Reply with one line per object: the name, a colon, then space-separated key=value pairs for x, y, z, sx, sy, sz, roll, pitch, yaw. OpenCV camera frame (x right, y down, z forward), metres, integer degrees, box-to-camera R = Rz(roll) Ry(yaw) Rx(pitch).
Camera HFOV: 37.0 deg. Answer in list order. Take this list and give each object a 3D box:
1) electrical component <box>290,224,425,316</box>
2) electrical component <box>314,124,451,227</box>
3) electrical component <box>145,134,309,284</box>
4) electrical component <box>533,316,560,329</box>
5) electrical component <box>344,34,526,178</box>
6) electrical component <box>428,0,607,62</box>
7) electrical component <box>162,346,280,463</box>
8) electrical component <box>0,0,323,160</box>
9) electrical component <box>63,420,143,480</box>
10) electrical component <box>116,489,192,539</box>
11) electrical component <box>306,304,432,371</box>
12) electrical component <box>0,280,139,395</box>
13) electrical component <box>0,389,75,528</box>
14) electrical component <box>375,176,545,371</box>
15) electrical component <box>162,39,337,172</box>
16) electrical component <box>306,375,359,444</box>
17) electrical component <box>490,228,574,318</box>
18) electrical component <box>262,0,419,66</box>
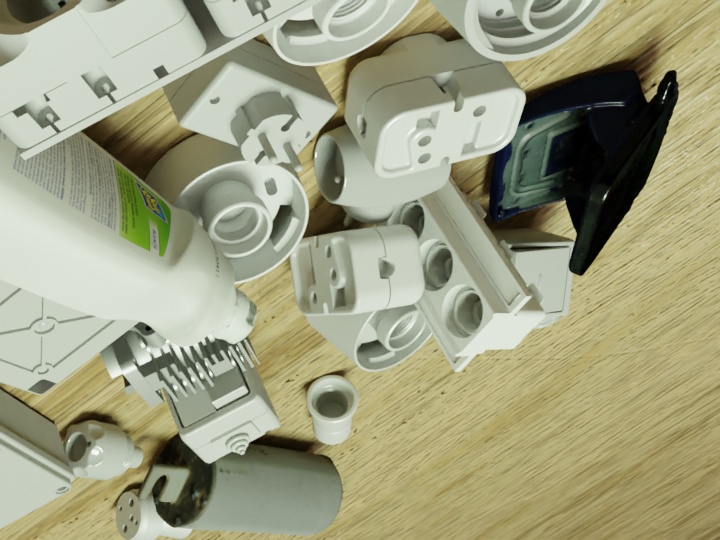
electrical component: x=0.000 y=0.000 z=0.727 sx=0.059 sy=0.053 sz=0.095 roll=-8 pitch=-179 yaw=-28
electrical component: x=0.009 y=-0.057 z=0.695 sx=0.077 sy=0.044 sz=0.079 roll=-9 pitch=143 yaw=-27
electrical component: x=-0.082 y=-0.041 z=0.655 sx=0.099 sy=0.064 sz=0.099 roll=-14 pitch=132 yaw=-17
electrical component: x=0.147 y=0.016 z=0.902 sx=0.048 sy=0.048 sz=0.062 roll=-22 pitch=141 yaw=-10
electrical component: x=0.042 y=-0.101 z=0.644 sx=0.095 sy=0.059 sz=0.053 roll=-15 pitch=146 yaw=-19
electrical component: x=0.094 y=-0.164 z=0.592 sx=0.108 sy=0.060 sz=0.108 roll=-20 pitch=147 yaw=-13
electrical component: x=-0.103 y=0.087 z=0.765 sx=0.062 sy=0.096 sz=0.061 roll=-28 pitch=147 yaw=-2
electrical component: x=-0.085 y=-0.142 z=0.442 sx=0.186 sy=0.105 sz=0.060 roll=-28 pitch=153 yaw=0
electrical component: x=-0.193 y=0.139 z=0.820 sx=0.043 sy=0.043 sz=0.062 roll=-40 pitch=147 yaw=18
electrical component: x=-0.177 y=0.212 z=0.933 sx=0.055 sy=0.045 sz=0.045 roll=9 pitch=133 yaw=-43
electrical component: x=0.016 y=0.028 z=0.825 sx=0.099 sy=0.064 sz=0.099 roll=-28 pitch=144 yaw=-23
electrical component: x=-0.192 y=0.012 z=0.631 sx=0.109 sy=0.056 sz=0.109 roll=-36 pitch=147 yaw=12
electrical component: x=-0.274 y=0.137 z=0.745 sx=0.109 sy=0.056 sz=0.108 roll=-29 pitch=148 yaw=1
electrical component: x=0.070 y=-0.002 z=0.747 sx=0.063 sy=0.121 sz=0.078 roll=3 pitch=137 yaw=-43
electrical component: x=-0.053 y=-0.082 z=0.584 sx=0.083 sy=0.075 sz=0.047 roll=15 pitch=128 yaw=-47
electrical component: x=-0.024 y=0.124 z=0.930 sx=0.044 sy=0.044 sz=0.065 roll=-20 pitch=152 yaw=-13
electrical component: x=0.125 y=0.003 z=0.830 sx=0.096 sy=0.061 sz=0.061 roll=-3 pitch=104 yaw=-34
electrical component: x=-0.016 y=-0.154 z=0.546 sx=0.099 sy=0.064 sz=0.099 roll=-27 pitch=161 yaw=-10
